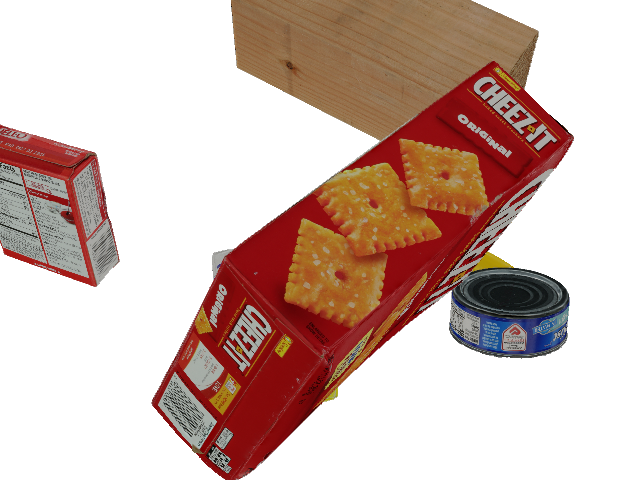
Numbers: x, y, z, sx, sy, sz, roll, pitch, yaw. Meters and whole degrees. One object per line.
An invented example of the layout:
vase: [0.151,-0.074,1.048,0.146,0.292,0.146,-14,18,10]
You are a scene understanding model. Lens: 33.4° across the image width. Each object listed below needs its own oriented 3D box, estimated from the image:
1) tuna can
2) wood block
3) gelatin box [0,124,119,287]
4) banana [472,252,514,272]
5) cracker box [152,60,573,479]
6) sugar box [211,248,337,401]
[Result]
tuna can: [0.137,0.051,0.775,0.086,0.034,0.086,0,22,0]
wood block: [0.044,-0.141,0.794,0.206,0.090,0.091,29,-27,16]
gelatin box: [-0.165,-0.021,0.645,0.073,0.089,0.030,17,45,21]
banana: [0.114,0.023,1.071,0.198,0.037,0.069,7,44,12]
cracker box: [0.023,0.019,0.571,0.213,0.072,0.164,-37,-13,-36]
sugar box: [-0.043,0.069,0.922,0.093,0.048,0.176,-4,37,-8]
